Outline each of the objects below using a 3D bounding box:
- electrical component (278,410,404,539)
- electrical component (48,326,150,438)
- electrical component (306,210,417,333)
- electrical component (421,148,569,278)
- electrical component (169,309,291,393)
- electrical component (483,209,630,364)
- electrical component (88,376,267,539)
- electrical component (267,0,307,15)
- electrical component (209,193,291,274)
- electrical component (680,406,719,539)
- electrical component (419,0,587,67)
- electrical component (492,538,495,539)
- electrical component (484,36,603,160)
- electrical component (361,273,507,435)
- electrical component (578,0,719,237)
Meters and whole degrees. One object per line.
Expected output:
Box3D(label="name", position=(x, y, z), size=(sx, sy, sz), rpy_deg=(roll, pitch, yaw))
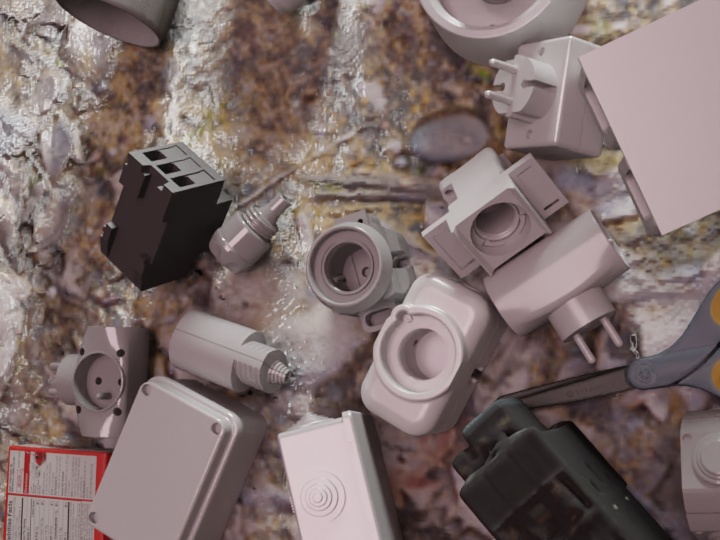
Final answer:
Box3D(label="electrical component", position=(-0.011, 0.136, 0.660), size=(0.048, 0.100, 0.099), rpy_deg=(-15, 79, 7))
Box3D(label="electrical component", position=(-0.189, 0.079, 0.766), size=(0.079, 0.044, 0.077), rpy_deg=(0, 84, 22))
Box3D(label="electrical component", position=(0.000, 0.000, 0.691), size=(0.058, 0.057, 0.078), rpy_deg=(-20, 78, 19))
Box3D(label="electrical component", position=(0.080, -0.038, 0.658), size=(0.081, 0.042, 0.063), rpy_deg=(-36, 30, 14))
Box3D(label="electrical component", position=(-0.083, 0.059, 0.726), size=(0.081, 0.043, 0.043), rpy_deg=(18, 91, 23))
Box3D(label="electrical component", position=(0.127, 0.017, 0.645), size=(0.077, 0.044, 0.079), rpy_deg=(-34, 73, 15))
Box3D(label="electrical component", position=(-0.124, 0.136, 0.727), size=(0.078, 0.057, 0.113), rpy_deg=(24, 94, 22))
Box3D(label="electrical component", position=(-0.043, -0.208, 0.737), size=(0.055, 0.045, 0.045), rpy_deg=(-35, 73, 15))
Box3D(label="electrical component", position=(-0.073, -0.028, 0.736), size=(0.061, 0.035, 0.035), rpy_deg=(-44, 71, 9))
Box3D(label="electrical component", position=(0.207, 0.112, 0.585), size=(0.051, 0.080, 0.080), rpy_deg=(-8, 82, 26))
Box3D(label="electrical component", position=(0.085, -0.188, 0.674), size=(0.108, 0.060, 0.108), rpy_deg=(-2, 84, 22))
Box3D(label="electrical component", position=(0.069, 0.198, 0.648), size=(0.066, 0.047, 0.076), rpy_deg=(36, 98, 21))
Box3D(label="electrical component", position=(0.106, -0.106, 0.643), size=(0.047, 0.077, 0.065), rpy_deg=(5, 86, 57))
Box3D(label="electrical component", position=(0.045, 0.052, 0.666), size=(0.054, 0.059, 0.095), rpy_deg=(29, 95, 22))
Box3D(label="electrical component", position=(0.227, -0.103, 0.589), size=(0.186, 0.060, 0.105), rpy_deg=(-24, 85, 7))
